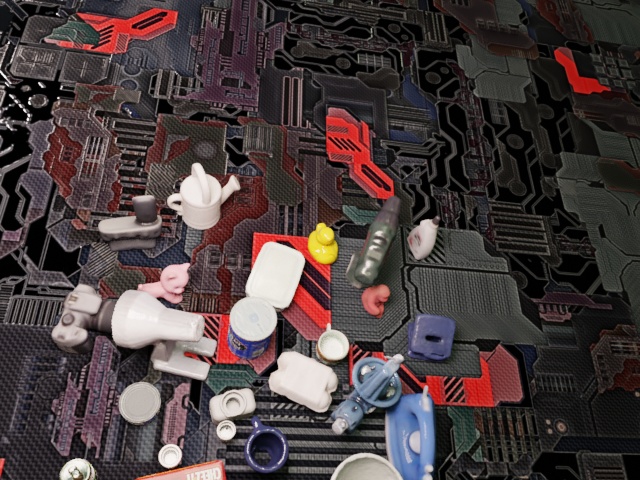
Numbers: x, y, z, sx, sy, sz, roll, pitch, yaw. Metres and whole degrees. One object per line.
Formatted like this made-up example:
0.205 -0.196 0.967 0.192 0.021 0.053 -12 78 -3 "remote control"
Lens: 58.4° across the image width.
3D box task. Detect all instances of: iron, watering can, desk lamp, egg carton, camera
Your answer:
0.219 0.450 1.250 0.119 0.141 0.258 5 60 -10 "iron"
-0.288 -0.119 1.423 0.173 0.194 0.101 -37 74 -27 "watering can"
-0.326 0.201 1.224 0.203 0.213 0.118 14 59 -4 "desk lamp"
-0.036 0.322 1.306 0.150 0.069 0.107 24 59 1 "egg carton"
-0.497 0.176 1.264 0.137 0.101 0.143 14 59 -4 "camera"

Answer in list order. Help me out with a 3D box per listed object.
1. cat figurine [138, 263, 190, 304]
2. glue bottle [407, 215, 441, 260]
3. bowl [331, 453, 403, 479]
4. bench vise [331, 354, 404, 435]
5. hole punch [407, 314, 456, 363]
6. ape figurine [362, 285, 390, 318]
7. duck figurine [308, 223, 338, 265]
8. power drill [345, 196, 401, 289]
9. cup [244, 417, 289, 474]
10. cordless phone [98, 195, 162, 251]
-0.359 0.101 1.328 0.128 0.117 0.067 -15 65 -20 "cat figurine"
0.281 -0.017 1.508 0.037 0.173 0.078 -16 66 -20 "glue bottle"
0.093 0.543 1.209 0.167 0.074 0.167 6 60 -10 "bowl"
0.117 0.337 1.245 0.121 0.219 0.207 25 59 2 "bench vise"
0.276 0.242 1.409 0.109 0.091 0.101 10 59 -7 "hole punch"
0.147 0.143 1.435 0.078 0.092 0.076 -35 74 -27 "ape figurine"
0.014 0.005 1.485 0.078 0.086 0.104 -13 65 -19 "duck figurine"
0.132 0.025 1.429 0.075 0.208 0.230 21 59 0 "power drill"
-0.122 0.437 1.207 0.092 0.095 0.117 -18 67 -21 "cup"
-0.451 -0.056 1.355 0.148 0.185 0.094 -10 64 -17 "cordless phone"
